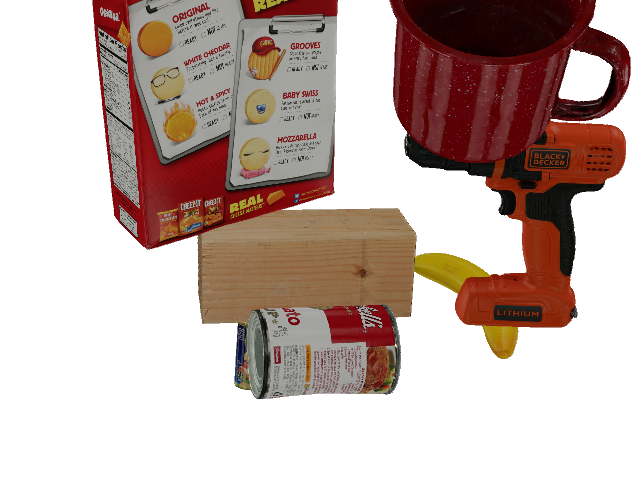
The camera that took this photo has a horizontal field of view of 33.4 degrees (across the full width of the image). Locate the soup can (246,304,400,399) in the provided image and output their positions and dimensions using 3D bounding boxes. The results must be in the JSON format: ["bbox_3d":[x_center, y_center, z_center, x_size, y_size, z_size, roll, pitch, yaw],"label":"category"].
[{"bbox_3d":[0.001,0.083,0.793,0.102,0.068,0.069,-1,0,-15],"label":"soup can"}]

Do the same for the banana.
[{"bbox_3d":[0.155,0.059,1.119,0.069,0.037,0.198,-35,39,-13],"label":"banana"}]

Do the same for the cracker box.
[{"bbox_3d":[-0.072,-0.119,0.758,0.163,0.214,0.072,-18,33,-29],"label":"cracker box"}]

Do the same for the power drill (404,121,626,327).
[{"bbox_3d":[0.161,-0.017,0.925,0.184,0.188,0.057,3,27,3],"label":"power drill"}]

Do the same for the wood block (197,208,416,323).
[{"bbox_3d":[-0.017,0.024,1.061,0.206,0.091,0.090,-1,19,-9],"label":"wood block"}]

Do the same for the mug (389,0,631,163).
[{"bbox_3d":[0.088,-0.088,0.508,0.117,0.093,0.081,16,-31,11],"label":"mug"}]

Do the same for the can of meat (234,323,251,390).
[{"bbox_3d":[-0.052,0.131,1.261,0.102,0.084,0.057,4,12,-2],"label":"can of meat"}]
